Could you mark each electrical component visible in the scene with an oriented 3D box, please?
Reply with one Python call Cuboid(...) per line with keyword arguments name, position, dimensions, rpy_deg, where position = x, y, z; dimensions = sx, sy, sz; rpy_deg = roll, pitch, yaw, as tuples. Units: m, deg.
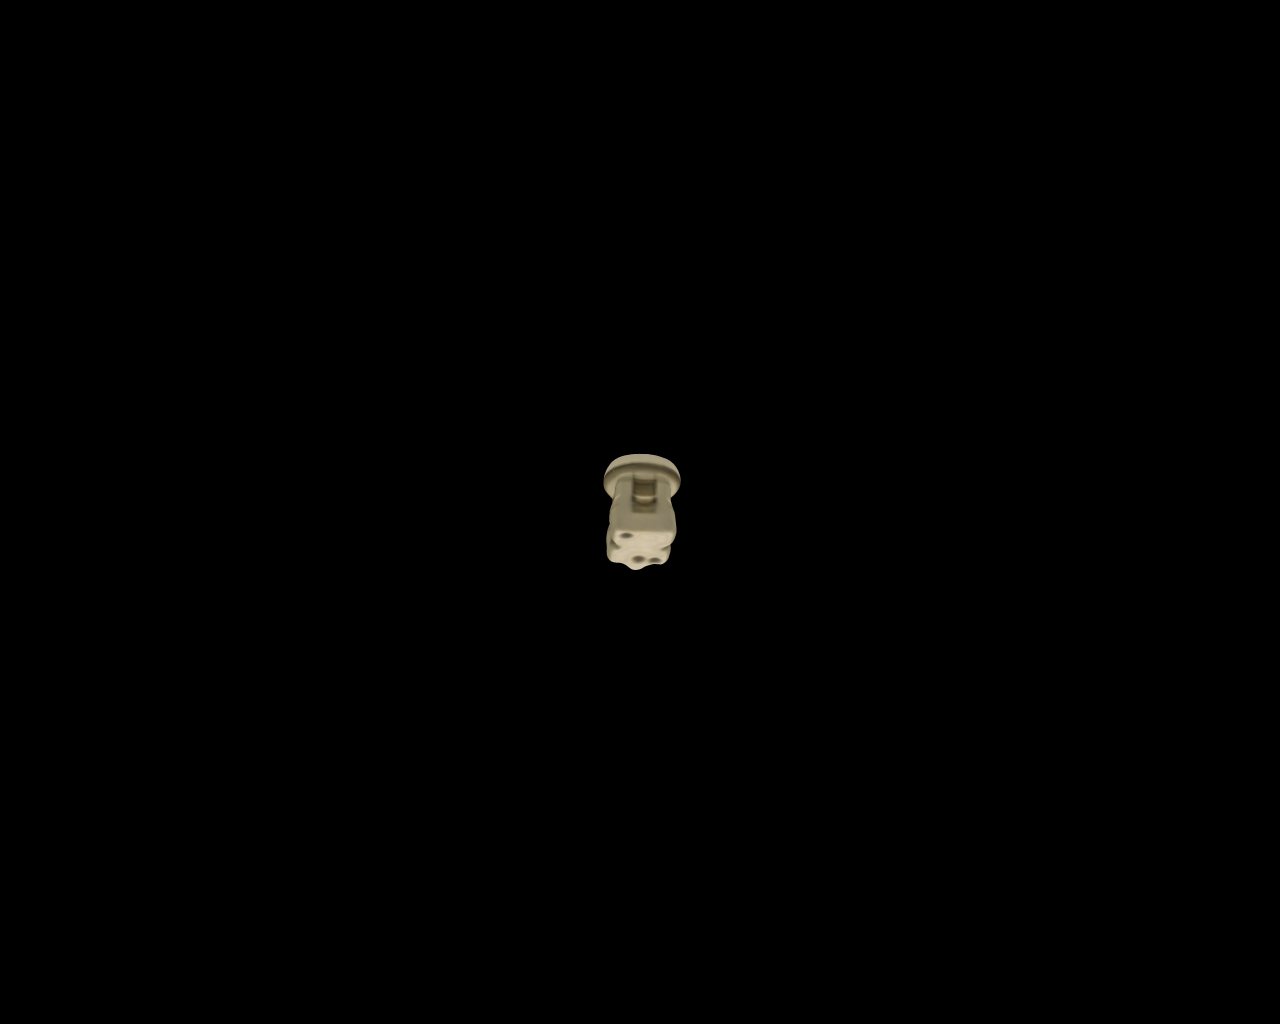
Cuboid(name="electrical component", position=(0.001, -0.003, 0.650), dimensions=(0.048, 0.055, 0.066), rpy_deg=(4, -29, -6))
